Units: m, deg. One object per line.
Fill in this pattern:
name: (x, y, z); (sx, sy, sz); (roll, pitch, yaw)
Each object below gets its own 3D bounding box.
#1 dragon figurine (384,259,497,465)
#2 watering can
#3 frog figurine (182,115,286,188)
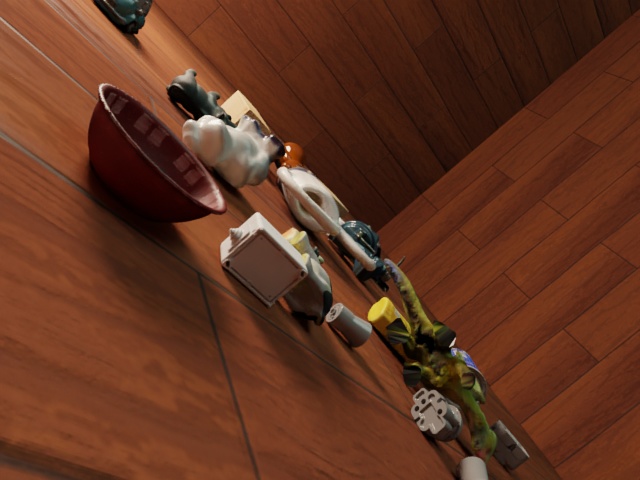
dragon figurine: (0.246, 0.236, 1.034); (0.239, 0.121, 0.420); (45, 23, -45)
watering can: (0.004, -0.066, 1.303); (0.343, 0.104, 0.228); (46, 7, -27)
frog figurine: (-0.160, -0.147, 0.869); (0.161, 0.120, 0.138); (-19, 73, -45)
